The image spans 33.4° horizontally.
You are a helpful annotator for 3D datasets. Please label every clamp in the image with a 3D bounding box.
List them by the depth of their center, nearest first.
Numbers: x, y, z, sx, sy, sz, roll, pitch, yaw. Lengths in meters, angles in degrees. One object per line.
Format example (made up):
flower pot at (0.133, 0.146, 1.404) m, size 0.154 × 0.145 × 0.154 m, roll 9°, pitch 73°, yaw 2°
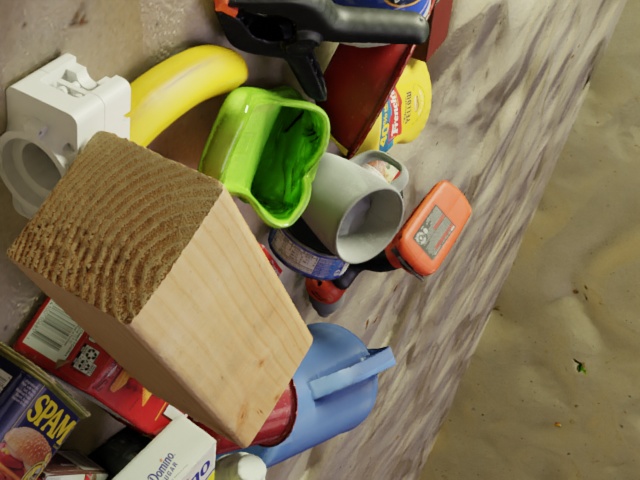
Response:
clamp at (-0.017, -0.150, 0.788) m, size 0.171 × 0.039 × 0.120 m, roll 12°, pitch 145°, yaw -36°

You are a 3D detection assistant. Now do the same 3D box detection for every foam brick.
foam brick at (0.102, -0.232, 1.090) m, size 0.051 × 0.053 × 0.078 m, roll -52°, pitch 160°, yaw -34°

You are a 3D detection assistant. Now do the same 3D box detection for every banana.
banana at (-0.102, -0.093, 0.719) m, size 0.197 × 0.037 × 0.070 m, roll -47°, pitch 175°, yaw -42°

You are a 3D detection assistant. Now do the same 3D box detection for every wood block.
wood block at (-0.083, 0.037, 0.636) m, size 0.090 × 0.091 × 0.206 m, roll -57°, pitch 154°, yaw -17°

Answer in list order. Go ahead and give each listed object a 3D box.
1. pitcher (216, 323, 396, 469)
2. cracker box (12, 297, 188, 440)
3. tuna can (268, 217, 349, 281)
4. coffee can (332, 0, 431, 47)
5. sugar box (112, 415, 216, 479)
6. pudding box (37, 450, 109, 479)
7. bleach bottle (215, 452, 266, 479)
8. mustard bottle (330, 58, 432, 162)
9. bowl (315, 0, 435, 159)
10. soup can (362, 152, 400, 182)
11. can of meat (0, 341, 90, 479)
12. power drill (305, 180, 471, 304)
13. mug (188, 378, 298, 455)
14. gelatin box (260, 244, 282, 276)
pitcher at (-0.030, 0.167, 1.145) m, size 0.242 × 0.145 × 0.149 m, roll -11°, pitch 126°, yaw -66°
cracker box at (-0.123, 0.055, 0.807) m, size 0.164 × 0.072 × 0.213 m, roll -59°, pitch 163°, yaw -14°
tuna can at (-0.007, 0.001, 1.049) m, size 0.086 × 0.086 × 0.034 m, roll -36°, pitch 157°, yaw -57°
coffee can at (0.035, -0.230, 0.804) m, size 0.102 × 0.103 × 0.140 m, roll -56°, pitch 162°, yaw -24°
sugar box at (-0.130, 0.229, 0.875) m, size 0.093 × 0.048 × 0.176 m, roll -43°, pitch 158°, yaw -35°
pudding box at (-0.216, 0.208, 0.814) m, size 0.090 × 0.039 × 0.113 m, roll -62°, pitch 162°, yaw -3°
bleach bottle at (-0.116, 0.279, 1.030) m, size 0.251 × 0.068 × 0.102 m, roll -53°, pitch -172°, yaw 45°
mustard bottle at (0.054, -0.131, 1.082) m, size 0.191 × 0.058 × 0.096 m, roll -33°, pitch 130°, yaw -58°
bowl at (0.039, -0.153, 0.921) m, size 0.162 × 0.055 × 0.162 m, roll -63°, pitch -176°, yaw 8°
soup can at (0.037, -0.045, 1.147) m, size 0.102 × 0.068 × 0.068 m, roll -55°, pitch 161°, yaw -27°
can of meat at (-0.205, 0.121, 0.686) m, size 0.084 × 0.057 × 0.102 m, roll -55°, pitch 161°, yaw -18°
power drill at (0.081, -0.012, 1.186) m, size 0.188 × 0.057 × 0.184 m, roll -16°, pitch -145°, yaw 57°
mug at (-0.088, 0.145, 0.948) m, size 0.081 × 0.117 × 0.093 m, roll -5°, pitch 88°, yaw -45°
gelatin box at (-0.072, 0.043, 1.013) m, size 0.073 × 0.030 × 0.089 m, roll -60°, pitch 164°, yaw -11°
